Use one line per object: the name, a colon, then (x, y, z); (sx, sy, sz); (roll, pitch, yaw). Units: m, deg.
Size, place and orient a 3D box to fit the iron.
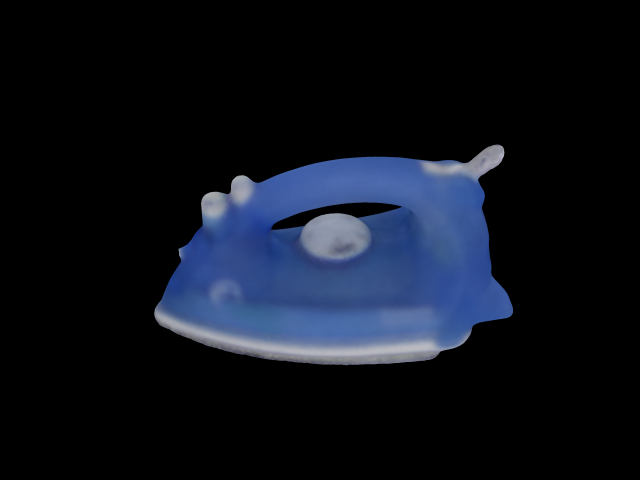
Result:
iron: (0.004, 0.001, 0.400); (0.258, 0.141, 0.118); (-4, 39, -4)
